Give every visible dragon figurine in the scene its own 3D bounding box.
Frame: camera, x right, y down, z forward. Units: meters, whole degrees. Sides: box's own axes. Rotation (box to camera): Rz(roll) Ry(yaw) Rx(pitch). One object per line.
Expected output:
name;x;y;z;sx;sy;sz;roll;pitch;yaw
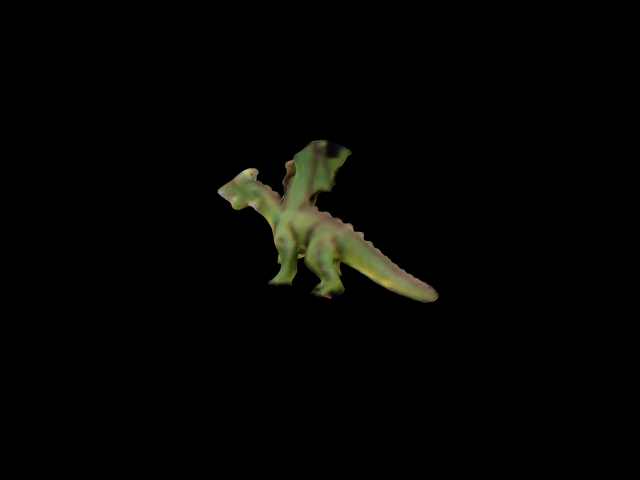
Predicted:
dragon figurine;0.003;-0.043;0.850;0.411;0.240;0.123;7;13;28
